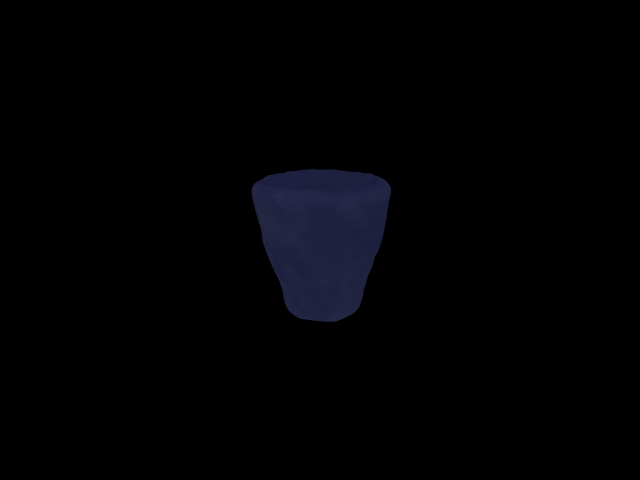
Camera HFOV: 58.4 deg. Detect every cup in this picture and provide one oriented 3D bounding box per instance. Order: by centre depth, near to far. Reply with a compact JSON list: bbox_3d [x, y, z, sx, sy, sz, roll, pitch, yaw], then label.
[{"bbox_3d":[0.004,0.001,0.400,0.091,0.095,0.118,3,16,11],"label":"cup"}]
